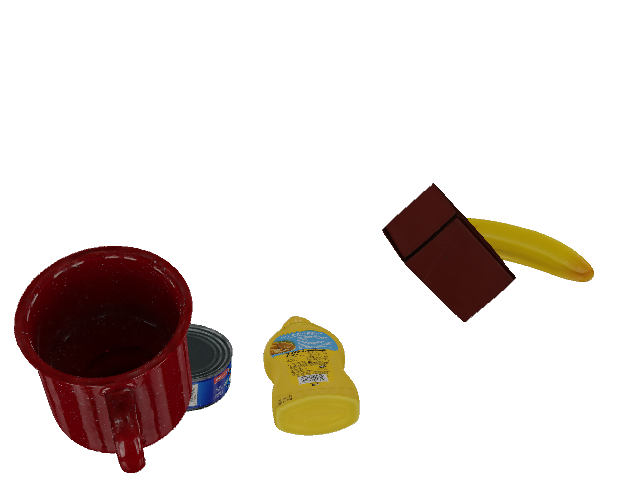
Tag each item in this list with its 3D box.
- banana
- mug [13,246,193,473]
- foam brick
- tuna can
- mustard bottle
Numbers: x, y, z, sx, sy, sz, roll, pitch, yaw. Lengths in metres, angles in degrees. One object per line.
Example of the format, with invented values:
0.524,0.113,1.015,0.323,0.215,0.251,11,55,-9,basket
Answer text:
0.185,0.008,1.103,0.198,0.037,0.069,9,35,18,banana
-0.110,0.072,0.582,0.093,0.117,0.081,-13,-40,-12,mug
0.092,0.010,0.766,0.078,0.051,0.053,44,9,-31,foam brick
-0.117,0.106,0.897,0.086,0.034,0.086,4,28,-2,tuna can
-0.017,0.147,1.249,0.096,0.058,0.191,-7,30,-7,mustard bottle
